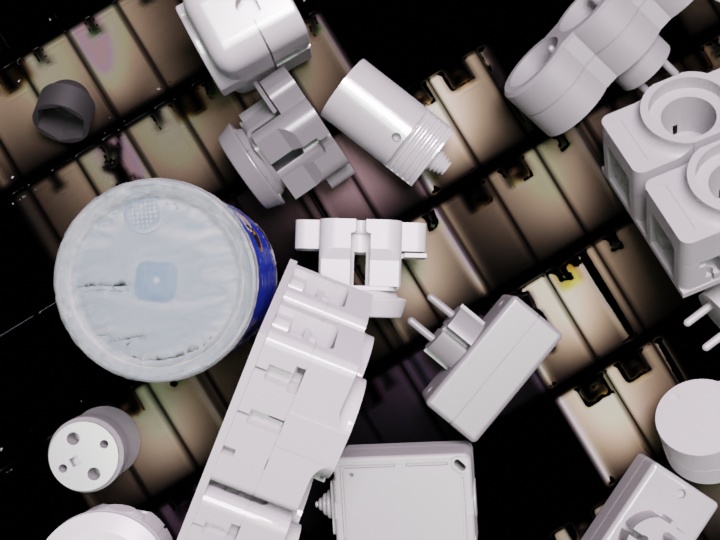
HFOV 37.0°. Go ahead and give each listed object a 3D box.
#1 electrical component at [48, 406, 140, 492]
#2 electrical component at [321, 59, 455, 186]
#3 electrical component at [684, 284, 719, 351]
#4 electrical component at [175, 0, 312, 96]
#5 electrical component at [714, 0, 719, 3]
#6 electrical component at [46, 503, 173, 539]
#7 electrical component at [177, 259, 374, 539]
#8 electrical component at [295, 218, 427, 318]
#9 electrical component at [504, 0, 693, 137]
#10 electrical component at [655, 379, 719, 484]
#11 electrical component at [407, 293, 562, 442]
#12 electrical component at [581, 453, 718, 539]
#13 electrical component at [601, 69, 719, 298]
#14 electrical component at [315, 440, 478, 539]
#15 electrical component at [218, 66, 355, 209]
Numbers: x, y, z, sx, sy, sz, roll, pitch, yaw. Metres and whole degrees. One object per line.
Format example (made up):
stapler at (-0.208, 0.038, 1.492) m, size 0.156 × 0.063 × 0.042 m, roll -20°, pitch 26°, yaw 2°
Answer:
electrical component at (-0.160, 0.107, 0.647) m, size 0.045 × 0.055 × 0.045 m, roll 0°, pitch 90°, yaw 0°
electrical component at (0.021, -0.086, 0.654) m, size 0.081 × 0.043 × 0.043 m, roll 38°, pitch 90°, yaw 0°
electrical component at (0.235, 0.017, 0.655) m, size 0.079 × 0.044 × 0.077 m, roll -37°, pitch 90°, yaw 0°
electrical component at (-0.067, -0.140, 0.628) m, size 0.059 × 0.095 × 0.053 m, roll -28°, pitch 90°, yaw 0°
electrical component at (0.226, -0.212, 0.655) m, size 0.079 × 0.044 × 0.077 m, roll 30°, pitch 90°, yaw 0°
electrical component at (-0.152, 0.182, 0.650) m, size 0.080 × 0.051 × 0.080 m, roll 0°, pitch 90°, yaw -1°
electrical component at (-0.050, 0.103, 0.595) m, size 0.060 × 0.105 × 0.186 m, roll 22°, pitch 110°, yaw -3°
electrical component at (0.000, 0.000, 0.648) m, size 0.078 × 0.058 × 0.057 m, roll 2°, pitch 87°, yaw 0°
electrical component at (0.159, -0.133, 0.643) m, size 0.074 × 0.052 × 0.138 m, roll 39°, pitch 101°, yaw -17°
electrical component at (0.241, 0.073, 0.625) m, size 0.138 × 0.073 × 0.052 m, roll -18°, pitch 47°, yaw 12°
electrical component at (0.064, 0.046, 0.653) m, size 0.076 × 0.047 × 0.083 m, roll 40°, pitch 90°, yaw 0°
electrical component at (0.172, 0.161, 0.639) m, size 0.047 × 0.075 × 0.083 m, roll 34°, pitch 90°, yaw 0°
electrical component at (0.248, -0.075, 0.622) m, size 0.186 × 0.060 × 0.105 m, roll -22°, pitch 54°, yaw 0°
electrical component at (0.022, 0.138, 0.649) m, size 0.096 × 0.061 × 0.061 m, roll -3°, pitch 90°, yaw 7°
electrical component at (-0.047, -0.074, 0.644) m, size 0.057 × 0.058 × 0.078 m, roll -34°, pitch 125°, yaw 2°
